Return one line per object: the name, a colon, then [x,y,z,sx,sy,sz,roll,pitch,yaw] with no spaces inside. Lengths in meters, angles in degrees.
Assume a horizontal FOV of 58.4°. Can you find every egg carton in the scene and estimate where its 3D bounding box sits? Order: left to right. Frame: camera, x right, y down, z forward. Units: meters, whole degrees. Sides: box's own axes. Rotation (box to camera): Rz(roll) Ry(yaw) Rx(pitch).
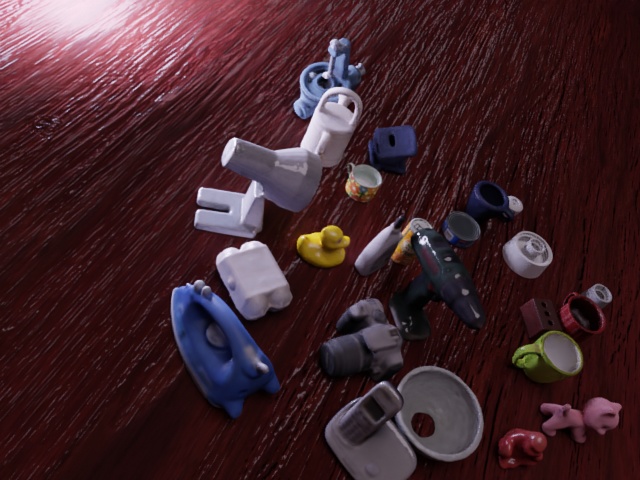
egg carton: [-0.123,0.073,1.053,0.107,0.069,0.150,-18,64,-32]

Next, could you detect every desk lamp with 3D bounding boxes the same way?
desk lamp: [-0.120,-0.099,1.088,0.204,0.213,0.118,8,53,-17]

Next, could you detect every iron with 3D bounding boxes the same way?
iron: [-0.165,0.149,0.932,0.119,0.141,0.258,-26,68,-35]

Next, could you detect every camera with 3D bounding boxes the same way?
camera: [0.069,0.183,1.030,0.137,0.100,0.143,-8,59,-27]

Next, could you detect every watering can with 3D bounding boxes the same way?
watering can: [0.031,-0.269,1.290,0.101,0.194,0.173,8,53,-17]

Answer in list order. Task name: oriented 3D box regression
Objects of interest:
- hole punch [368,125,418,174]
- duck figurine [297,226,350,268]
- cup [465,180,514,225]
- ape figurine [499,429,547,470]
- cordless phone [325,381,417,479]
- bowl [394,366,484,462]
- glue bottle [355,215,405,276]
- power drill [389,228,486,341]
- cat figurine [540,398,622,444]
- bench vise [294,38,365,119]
hole punch: [0.175,-0.225,1.383,0.101,0.091,0.108,9,52,-16]
duck figurine: [0.011,0.004,1.149,0.105,0.086,0.077,12,52,-14]
cup: [0.396,-0.070,1.357,0.117,0.095,0.092,46,52,14]
ape figurine: [0.367,0.369,1.020,0.078,0.092,0.076,31,50,2]
cordless phone: [0.097,0.307,0.894,0.094,0.185,0.147,-32,71,-37]
bowl: [0.195,0.312,1.003,0.168,0.074,0.167,11,52,-14]
glue bottle: [0.131,0.005,1.140,0.078,0.173,0.037,-24,67,-34]
power drill: [0.213,0.103,1.078,0.076,0.208,0.229,-3,56,-24]
cat figurine: [0.504,0.333,1.087,0.128,0.117,0.067,14,51,-12]
bench vise: [0.034,-0.409,1.379,0.121,0.219,0.208,32,50,3]
